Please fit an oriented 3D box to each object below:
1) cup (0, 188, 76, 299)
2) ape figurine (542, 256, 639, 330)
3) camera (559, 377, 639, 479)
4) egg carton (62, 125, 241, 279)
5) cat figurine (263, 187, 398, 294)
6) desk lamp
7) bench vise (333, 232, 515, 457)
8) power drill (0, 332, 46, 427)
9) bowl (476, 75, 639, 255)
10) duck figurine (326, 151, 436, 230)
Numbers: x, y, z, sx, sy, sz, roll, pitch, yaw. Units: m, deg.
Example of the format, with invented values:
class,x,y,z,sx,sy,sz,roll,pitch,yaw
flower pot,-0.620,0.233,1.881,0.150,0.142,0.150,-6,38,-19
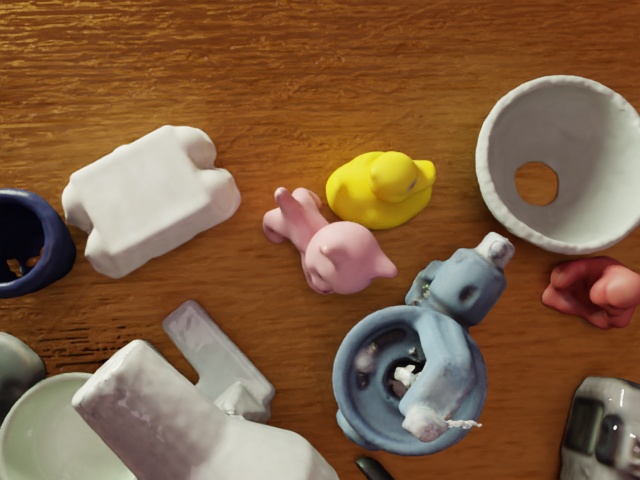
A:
class,x,y,z,sx,sy,sz,roll,pitch,yaw
cup,-0.271,0.007,0.506,0.117,0.095,0.092,8,80,0
ape figurine,0.258,0.046,0.519,0.076,0.092,0.078,-30,82,-6
camera,0.290,0.204,0.489,0.137,0.101,0.143,17,80,1
egg carton,-0.156,-0.038,0.531,0.150,0.069,0.107,-31,83,-7
cat figurine,0.005,0.002,0.505,0.067,0.117,0.128,-43,84,-8
desk lamp,-0.089,0.146,0.429,0.118,0.213,0.203,-43,84,-8
bench vise,0.082,0.075,0.444,0.121,0.219,0.207,18,80,2
power drill,-0.299,0.118,0.429,0.075,0.208,0.230,34,81,4
bowl,0.222,-0.065,0.546,0.167,0.074,0.167,0,80,-2
duck figurine,0.058,-0.053,0.532,0.104,0.086,0.077,-6,80,-3
